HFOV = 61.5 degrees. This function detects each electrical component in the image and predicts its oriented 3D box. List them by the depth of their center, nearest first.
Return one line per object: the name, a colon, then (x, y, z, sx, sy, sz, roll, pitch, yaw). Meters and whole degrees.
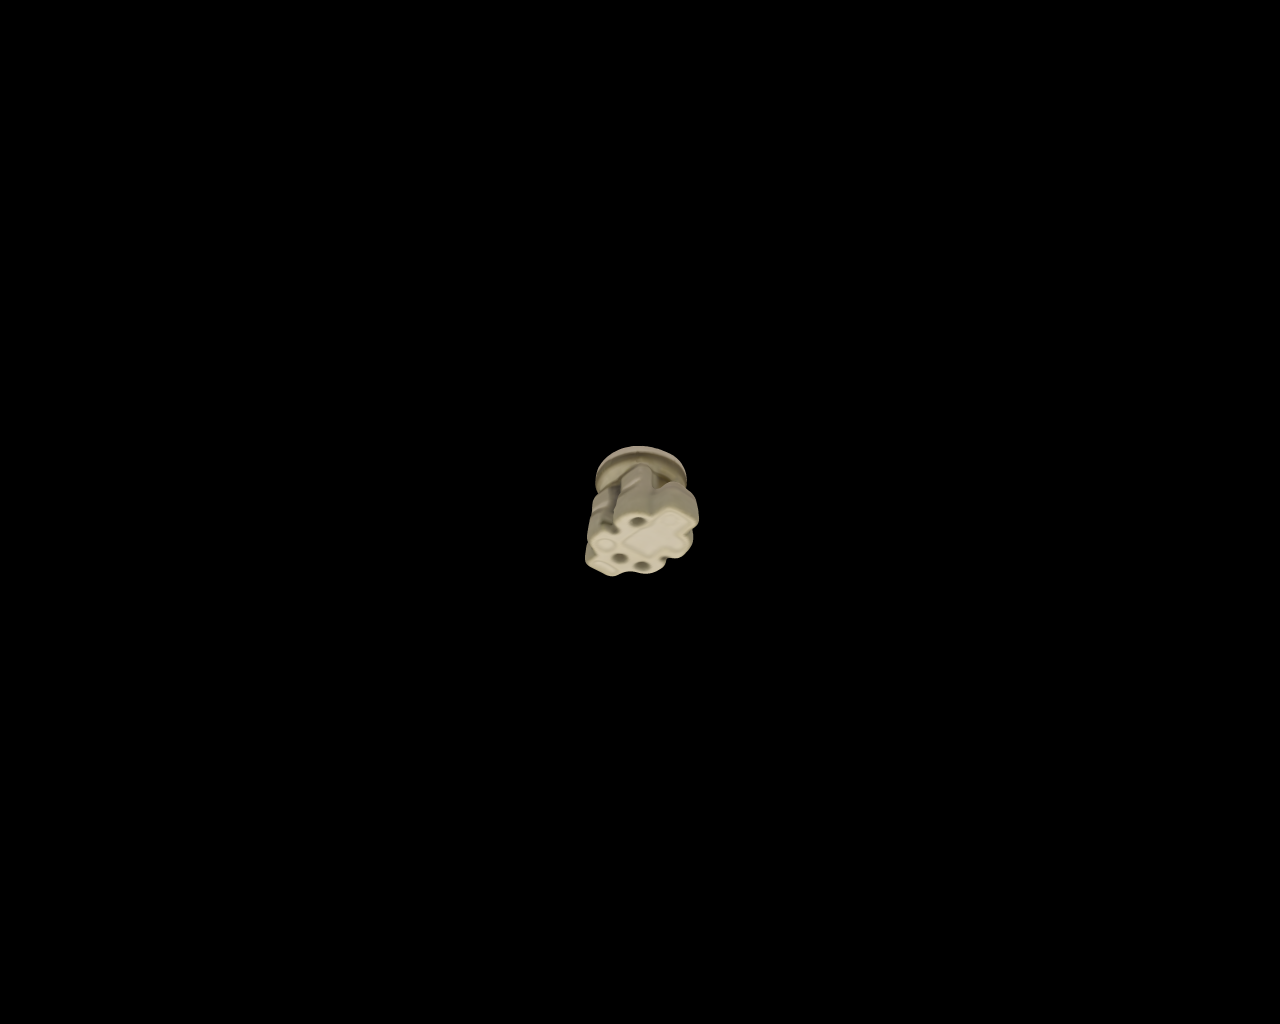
electrical component: (0.001, -0.003, 0.650, 0.058, 0.057, 0.078, 30, -49, -31)
